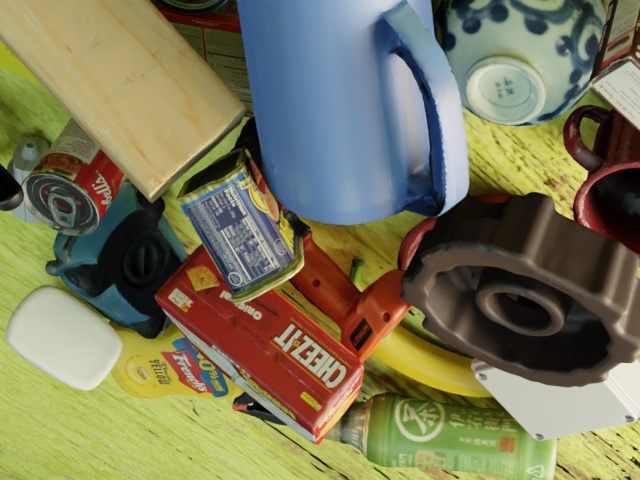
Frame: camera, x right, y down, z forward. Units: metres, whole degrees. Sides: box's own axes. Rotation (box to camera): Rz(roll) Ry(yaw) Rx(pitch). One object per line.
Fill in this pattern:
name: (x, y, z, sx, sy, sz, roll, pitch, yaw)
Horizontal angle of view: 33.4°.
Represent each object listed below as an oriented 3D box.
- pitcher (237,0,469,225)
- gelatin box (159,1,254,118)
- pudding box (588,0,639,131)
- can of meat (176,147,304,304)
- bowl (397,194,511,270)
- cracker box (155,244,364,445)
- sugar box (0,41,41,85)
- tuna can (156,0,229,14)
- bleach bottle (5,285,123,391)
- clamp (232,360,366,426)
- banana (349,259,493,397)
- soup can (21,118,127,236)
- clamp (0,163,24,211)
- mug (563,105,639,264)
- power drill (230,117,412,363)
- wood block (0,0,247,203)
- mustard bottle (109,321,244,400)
pitcher: (0.018, -0.127, 0.664, 0.149, 0.145, 0.243, 1, 141, 9)
gelatin box: (-0.078, -0.138, 0.800, 0.073, 0.030, 0.089, 12, 139, 11)
pudding box: (0.222, -0.096, 0.658, 0.113, 0.090, 0.039, 36, 138, -14)
can of meat: (-0.057, -0.013, 0.760, 0.057, 0.102, 0.084, -28, 103, 6)
bowl: (0.145, 0.016, 0.842, 0.162, 0.055, 0.162, 13, 139, 12)
cracker box: (-0.045, 0.095, 0.916, 0.164, 0.072, 0.214, 38, 168, 9)
sugar box: (-0.214, -0.166, 0.821, 0.176, 0.048, 0.093, 26, 140, -1)
tuna can: (-0.091, -0.200, 0.736, 0.086, 0.033, 0.086, 14, 139, 12)
bleach bottle: (-0.260, 0.091, 1.044, 0.102, 0.068, 0.251, 38, 167, -14)
clamp: (-0.012, 0.152, 1.078, 0.172, 0.039, 0.120, 0, 128, 16)
banana: (0.085, 0.096, 0.971, 0.197, 0.037, 0.070, 36, 139, -15)
soup can: (-0.192, -0.062, 0.879, 0.068, 0.102, 0.068, 13, 139, 12)
clamp: (-0.295, -0.074, 0.897, 0.164, 0.036, 0.210, 58, 161, 6)
mug: (0.213, -0.050, 0.719, 0.117, 0.081, 0.093, 30, 139, -8)
power drill: (-0.006, 0.001, 0.852, 0.188, 0.057, 0.185, 42, 152, 10)
wood block: (-0.154, -0.133, 0.731, 0.206, 0.090, 0.091, 48, 173, -4)
mustard bottle: (-0.122, 0.118, 1.076, 0.192, 0.058, 0.096, -3, 123, 26)
